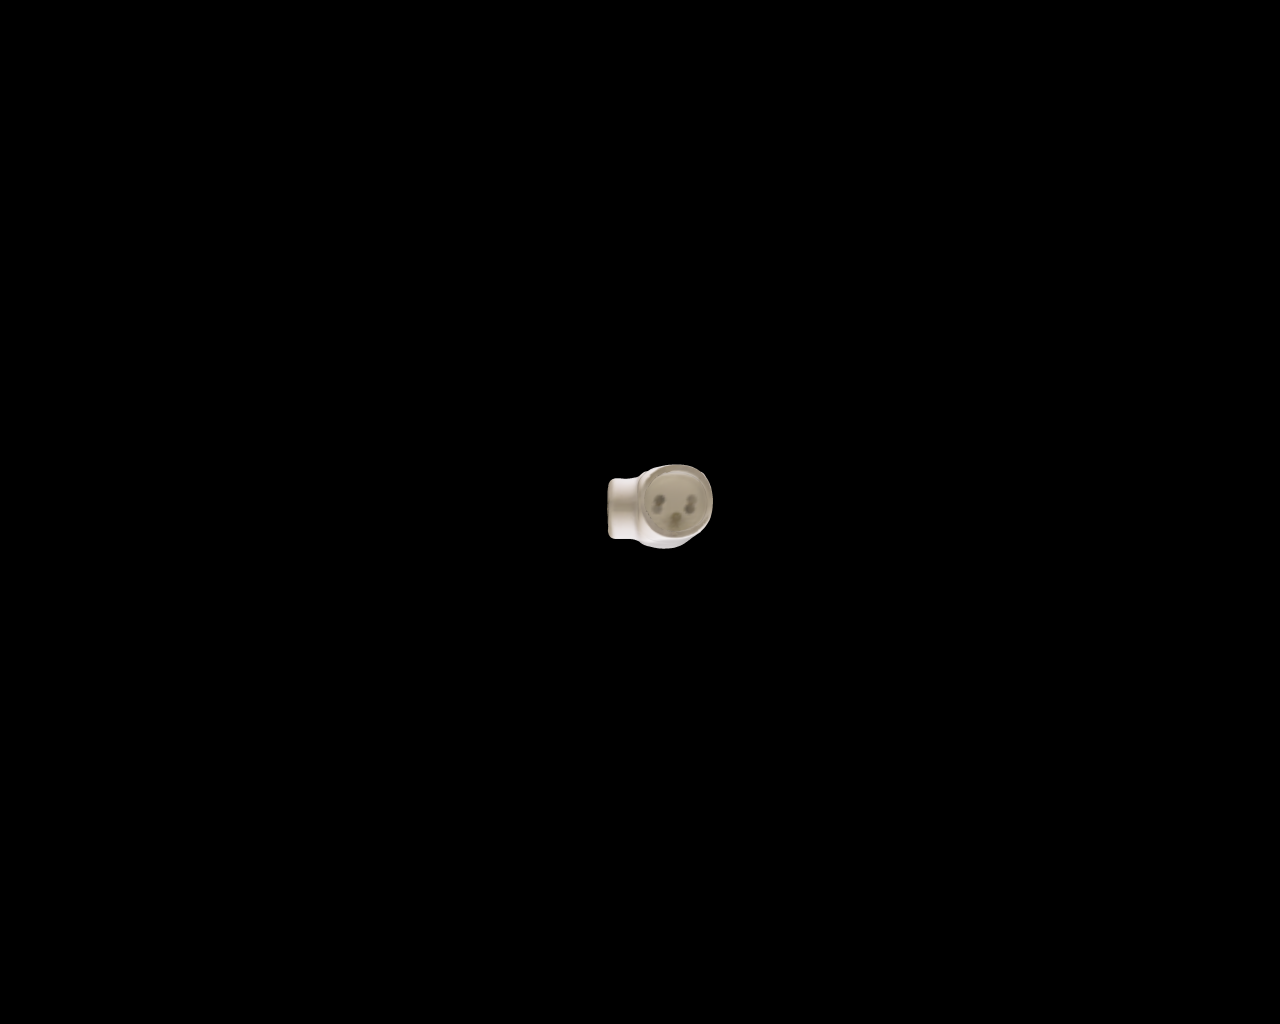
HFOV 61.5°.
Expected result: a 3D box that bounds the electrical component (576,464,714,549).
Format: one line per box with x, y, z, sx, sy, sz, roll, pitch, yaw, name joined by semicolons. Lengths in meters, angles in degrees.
0.001;-0.003;0.650;0.079;0.044;0.077;0;-7;-4;electrical component
